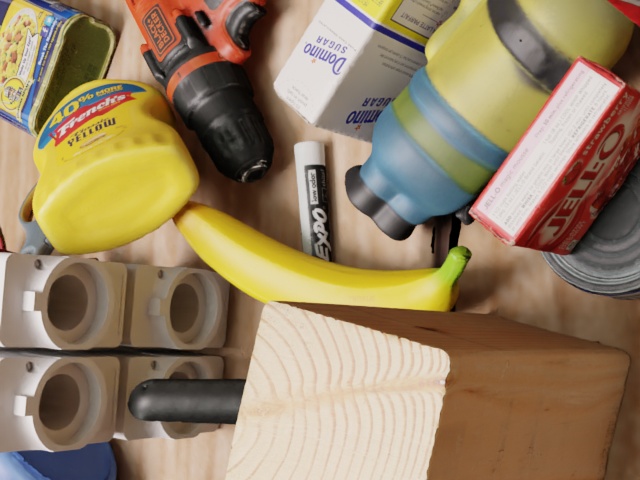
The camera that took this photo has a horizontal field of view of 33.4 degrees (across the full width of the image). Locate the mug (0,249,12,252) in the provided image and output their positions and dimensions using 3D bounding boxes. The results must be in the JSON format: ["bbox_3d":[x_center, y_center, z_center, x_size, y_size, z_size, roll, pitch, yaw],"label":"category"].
[{"bbox_3d":[-0.223,0.053,0.767,0.117,0.093,0.081,17,90,4],"label":"mug"}]

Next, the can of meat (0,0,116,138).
[{"bbox_3d":[-0.207,-0.129,0.786,0.084,0.057,0.102,27,100,31],"label":"can of meat"}]

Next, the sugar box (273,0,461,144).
[{"bbox_3d":[0.054,-0.138,0.588,0.048,0.093,0.176,46,110,29],"label":"sugar box"}]

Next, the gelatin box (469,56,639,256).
[{"bbox_3d":[0.119,-0.036,0.504,0.030,0.073,0.089,41,107,29],"label":"gelatin box"}]

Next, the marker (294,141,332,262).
[{"bbox_3d":[-0.003,0.000,0.657,0.020,0.020,0.121,-10,80,33],"label":"marker"}]

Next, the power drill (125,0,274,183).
[{"bbox_3d":[-0.035,-0.153,0.671,0.188,0.057,0.184,-41,65,24],"label":"power drill"}]

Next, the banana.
[{"bbox_3d":[0.001,0.018,0.613,0.198,0.037,0.069,8,118,30],"label":"banana"}]

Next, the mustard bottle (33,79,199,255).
[{"bbox_3d":[-0.138,-0.061,0.695,0.096,0.058,0.192,-28,29,-1],"label":"mustard bottle"}]

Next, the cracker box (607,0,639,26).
[{"bbox_3d":[0.181,-0.162,0.432,0.164,0.213,0.072,-27,71,29],"label":"cracker box"}]

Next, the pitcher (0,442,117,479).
[{"bbox_3d":[-0.252,0.218,0.736,0.243,0.144,0.149,-46,71,18],"label":"pitcher"}]

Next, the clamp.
[{"bbox_3d":[-0.021,0.095,0.612,0.172,0.120,0.039,-31,41,22],"label":"clamp"}]

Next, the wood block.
[{"bbox_3d":[0.060,0.083,0.495,0.091,0.205,0.090,13,92,35],"label":"wood block"}]

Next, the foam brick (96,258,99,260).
[{"bbox_3d":[-0.164,0.058,0.719,0.051,0.053,0.078,-8,121,34],"label":"foam brick"}]

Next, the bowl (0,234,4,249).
[{"bbox_3d":[-0.325,0.031,0.850,0.162,0.055,0.162,-4,83,34],"label":"bowl"}]

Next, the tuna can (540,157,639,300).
[{"bbox_3d":[0.153,-0.013,0.545,0.086,0.033,0.086,-4,83,34],"label":"tuna can"}]

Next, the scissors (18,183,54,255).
[{"bbox_3d":[-0.175,0.003,0.711,0.096,0.016,0.202,-24,34,12],"label":"scissors"}]
